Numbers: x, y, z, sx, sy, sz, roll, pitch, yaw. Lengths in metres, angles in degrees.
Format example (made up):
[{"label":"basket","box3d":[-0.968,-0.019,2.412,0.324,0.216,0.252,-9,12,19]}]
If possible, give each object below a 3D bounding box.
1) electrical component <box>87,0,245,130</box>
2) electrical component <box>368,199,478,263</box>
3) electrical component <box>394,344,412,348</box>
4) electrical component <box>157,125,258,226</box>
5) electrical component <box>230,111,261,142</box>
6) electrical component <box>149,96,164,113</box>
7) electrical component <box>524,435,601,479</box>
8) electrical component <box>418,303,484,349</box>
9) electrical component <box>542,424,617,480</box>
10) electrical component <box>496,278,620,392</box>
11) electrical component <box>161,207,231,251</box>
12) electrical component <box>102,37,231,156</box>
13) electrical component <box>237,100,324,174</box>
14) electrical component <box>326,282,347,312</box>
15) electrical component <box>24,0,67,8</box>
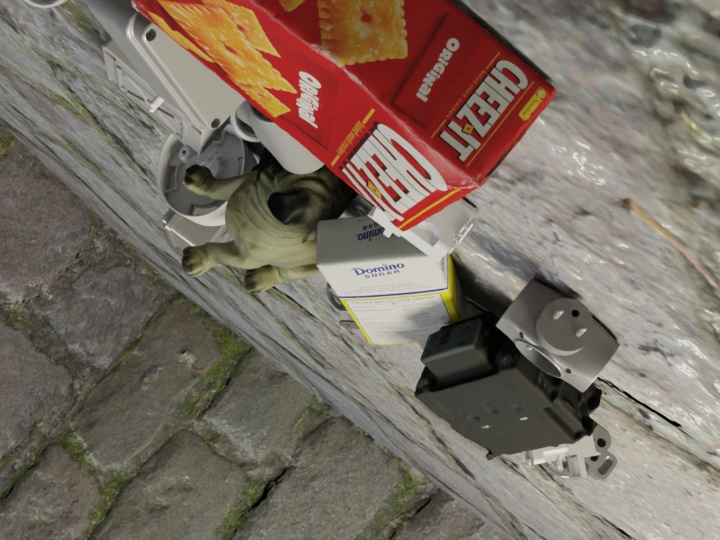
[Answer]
[{"label":"electrical component","box3d":[-0.110,-0.154,0.696,0.057,0.078,0.113,37,170,31]},{"label":"electrical component","box3d":[0.045,-0.040,0.740,0.064,0.042,0.081,36,170,2]},{"label":"electrical component","box3d":[0.036,0.062,1.193,0.062,0.043,0.043,46,168,-30]},{"label":"electrical component","box3d":[-0.146,-0.094,1.037,0.099,0.099,0.064,35,175,23]},{"label":"electrical component","box3d":[-0.084,-0.121,0.854,0.040,0.040,0.046,41,175,-9]},{"label":"electrical component","box3d":[-0.130,-0.147,0.797,0.047,0.076,0.066,41,170,-8]},{"label":"electrical component","box3d":[0.179,0.152,0.979,0.042,0.064,0.081,94,166,-78]},{"label":"electrical component","box3d":[0.102,0.081,0.994,0.108,0.060,0.108,38,170,8]},{"label":"electrical component","box3d":[0.201,0.168,1.030,0.078,0.058,0.057,39,167,4]},{"label":"electrical component","box3d":[0.139,0.042,0.743,0.077,0.044,0.079,38,169,9]},{"label":"electrical component","box3d":[-0.153,-0.066,1.138,0.056,0.108,0.108,37,170,0]},{"label":"electrical component","box3d":[-0.157,-0.158,0.902,0.109,0.056,0.109,41,170,-5]},{"label":"electrical component","box3d":[-0.062,-0.116,0.784,0.079,0.044,0.077,35,169,23]},{"label":"electrical component","box3d":[-0.009,0.021,1.175,0.066,0.048,0.055,42,162,-10]},{"label":"electrical component","box3d":[-0.247,-0.237,0.851,0.048,0.066,0.055,45,-158,-28]}]
